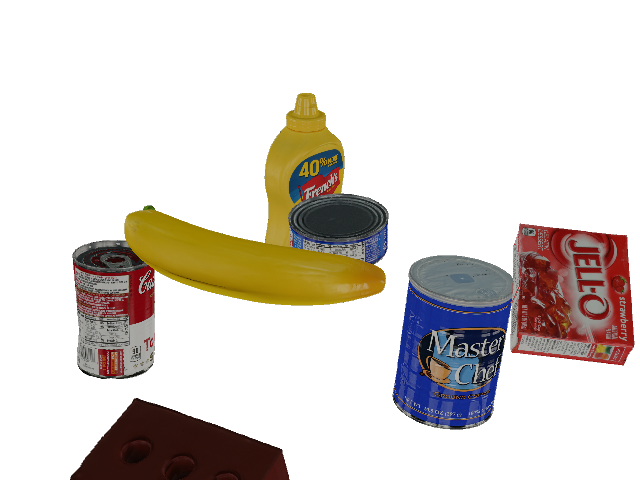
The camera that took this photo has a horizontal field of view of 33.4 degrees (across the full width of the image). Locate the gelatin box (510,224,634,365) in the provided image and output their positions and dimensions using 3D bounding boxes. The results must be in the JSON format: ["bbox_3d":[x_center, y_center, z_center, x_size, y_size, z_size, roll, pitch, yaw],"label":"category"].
[{"bbox_3d":[0.163,0.034,0.696,0.073,0.089,0.030,7,-36,4],"label":"gelatin box"}]

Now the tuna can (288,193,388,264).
[{"bbox_3d":[0.016,-0.007,0.913,0.086,0.034,0.086,-2,28,1],"label":"tuna can"}]

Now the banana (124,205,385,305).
[{"bbox_3d":[-0.058,0.008,0.682,0.198,0.037,0.069,17,35,28],"label":"banana"}]

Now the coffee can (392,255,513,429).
[{"bbox_3d":[0.130,0.099,1.048,0.103,0.140,0.103,5,23,-2],"label":"coffee can"}]

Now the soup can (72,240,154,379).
[{"bbox_3d":[-0.175,0.059,0.908,0.068,0.102,0.068,3,19,-1],"label":"soup can"}]

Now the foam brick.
[{"bbox_3d":[-0.058,0.113,0.459,0.078,0.051,0.053,14,42,23],"label":"foam brick"}]

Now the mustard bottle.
[{"bbox_3d":[-0.016,-0.060,1.121,0.096,0.192,0.058,-20,31,-39],"label":"mustard bottle"}]
